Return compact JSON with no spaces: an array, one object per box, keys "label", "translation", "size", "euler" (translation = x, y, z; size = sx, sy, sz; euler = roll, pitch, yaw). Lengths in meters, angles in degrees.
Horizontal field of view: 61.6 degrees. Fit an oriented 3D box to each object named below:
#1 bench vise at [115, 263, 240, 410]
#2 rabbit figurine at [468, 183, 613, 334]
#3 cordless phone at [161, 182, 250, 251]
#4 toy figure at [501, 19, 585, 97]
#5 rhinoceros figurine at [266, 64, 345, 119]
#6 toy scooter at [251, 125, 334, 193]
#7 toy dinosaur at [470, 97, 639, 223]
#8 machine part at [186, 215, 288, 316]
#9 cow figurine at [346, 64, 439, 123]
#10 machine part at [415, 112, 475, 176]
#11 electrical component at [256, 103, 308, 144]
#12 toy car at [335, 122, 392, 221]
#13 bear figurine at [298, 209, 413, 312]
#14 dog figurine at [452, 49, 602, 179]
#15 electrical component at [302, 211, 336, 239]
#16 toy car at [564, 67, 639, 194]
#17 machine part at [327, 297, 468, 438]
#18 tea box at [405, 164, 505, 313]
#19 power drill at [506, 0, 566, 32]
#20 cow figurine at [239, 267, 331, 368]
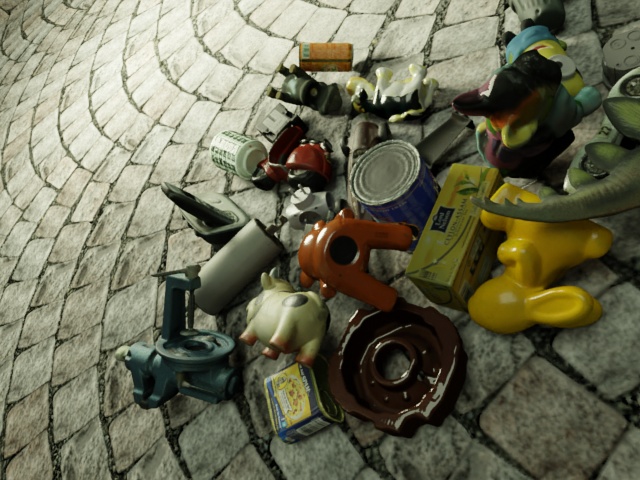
[{"label":"bench vise","translation":[-0.223,0.149,0.843],"size":[0.224,0.129,0.240],"euler":[12,104,32]},{"label":"rabbit figurine","translation":[0.253,0.042,0.638],"size":[0.163,0.121,0.173],"euler":[39,101,34]},{"label":"cordless phone","translation":[-0.228,-0.063,0.969],"size":[0.088,0.184,0.147],"euler":[-51,47,3]},{"label":"toy figure","translation":[0.324,-0.250,0.778],"size":[0.082,0.089,0.180],"euler":[-52,28,36]},{"label":"rhinoceros figurine","translation":[-0.026,-0.279,1.026],"size":[0.191,0.112,0.073],"euler":[37,102,55]},{"label":"toy scooter","translation":[-0.039,-0.150,0.971],"size":[0.184,0.075,0.135],"euler":[9,66,43]},{"label":"toy dinosaur","translation":[0.400,-0.094,0.554],"size":[0.472,0.105,0.199],"euler":[-23,57,-4]},{"label":"machine part","translation":[-0.145,0.046,0.915],"size":[0.243,0.079,0.079],"euler":[-44,47,3]},{"label":"cow figurine","translation":[0.113,-0.242,0.931],"size":[0.168,0.068,0.098],"euler":[6,71,38]},{"label":"machine part","translation":[0.178,-0.144,0.840],"size":[0.139,0.039,0.084],"euler":[-41,42,8]},{"label":"electrical component","translation":[-0.084,-0.230,1.070],"size":[0.075,0.047,0.119],"euler":[-44,48,2]},{"label":"toy car","translation":[0.071,-0.114,0.885],"size":[0.089,0.053,0.202],"euler":[-9,56,27]},{"label":"bear figurine","translation":[0.036,0.029,0.754],"size":[0.132,0.196,0.120],"euler":[16,82,-3]},{"label":"dog figurine","translation":[0.230,-0.138,0.646],"size":[0.108,0.219,0.191],"euler":[46,134,20]},{"label":"electrical component","translation":[-0.002,-0.003,0.871],"size":[0.063,0.021,0.094],"euler":[9,85,39]},{"label":"toy car","translation":[0.366,-0.123,0.669],"size":[0.056,0.073,0.201],"euler":[22,76,41]},{"label":"machine part","translation":[0.099,0.160,0.687],"size":[0.179,0.056,0.179],"euler":[-17,53,24]},{"label":"tea box","translation":[0.187,-0.002,0.701],"size":[0.068,0.098,0.169],"euler":[13,69,38]},{"label":"power drill","translation":[0.392,-0.443,0.854],"size":[0.207,0.085,0.232],"euler":[-13,57,24]},{"label":"cow figurine","translation":[-0.053,0.105,0.773],"size":[0.127,0.085,0.195],"euler":[-58,22,-21]}]
